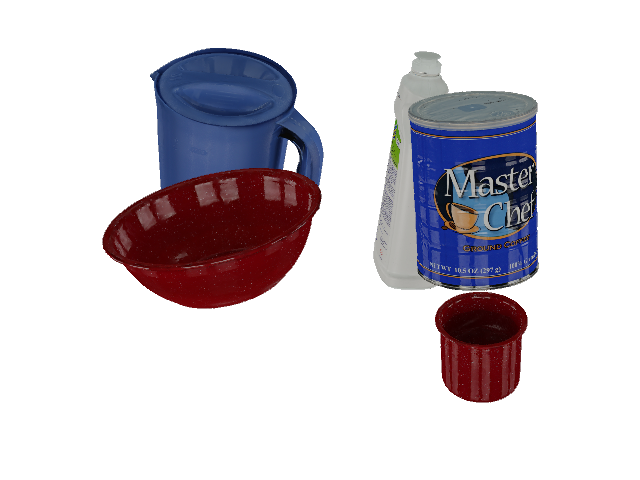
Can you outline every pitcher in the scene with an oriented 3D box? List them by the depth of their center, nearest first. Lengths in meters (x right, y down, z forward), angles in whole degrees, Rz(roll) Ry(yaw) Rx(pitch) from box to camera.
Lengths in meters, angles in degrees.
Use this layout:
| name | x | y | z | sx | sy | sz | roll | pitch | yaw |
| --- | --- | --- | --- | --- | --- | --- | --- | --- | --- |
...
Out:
| name | x | y | z | sx | sy | sz | roll | pitch | yaw |
| --- | --- | --- | --- | --- | --- | --- | --- | --- | --- |
| pitcher | -0.090 | -0.054 | 1.059 | 0.144 | 0.243 | 0.149 | -6 | 42 | -16 |

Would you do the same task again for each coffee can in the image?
| name | x | y | z | sx | sy | sz | roll | pitch | yaw |
| --- | --- | --- | --- | --- | --- | --- | --- | --- | --- |
| coffee can | 0.127 | -0.043 | 0.877 | 0.103 | 0.140 | 0.103 | -5 | 20 | 1 |

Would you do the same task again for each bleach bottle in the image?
| name | x | y | z | sx | sy | sz | roll | pitch | yaw |
| --- | --- | --- | --- | --- | --- | --- | --- | --- | --- |
| bleach bottle | 0.105 | -0.079 | 1.169 | 0.068 | 0.251 | 0.102 | 0 | 26 | -9 |

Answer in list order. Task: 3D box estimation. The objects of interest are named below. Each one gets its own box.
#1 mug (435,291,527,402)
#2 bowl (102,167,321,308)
| name | x | y | z | sx | sy | sz | roll | pitch | yaw |
| --- | --- | --- | --- | --- | --- | --- | --- | --- | --- |
| mug | 0.172 | 0.106 | 1.109 | 0.093 | 0.081 | 0.117 | 15 | 39 | 28 |
| bowl | -0.073 | 0.004 | 0.782 | 0.162 | 0.055 | 0.162 | -10 | 26 | 5 |
